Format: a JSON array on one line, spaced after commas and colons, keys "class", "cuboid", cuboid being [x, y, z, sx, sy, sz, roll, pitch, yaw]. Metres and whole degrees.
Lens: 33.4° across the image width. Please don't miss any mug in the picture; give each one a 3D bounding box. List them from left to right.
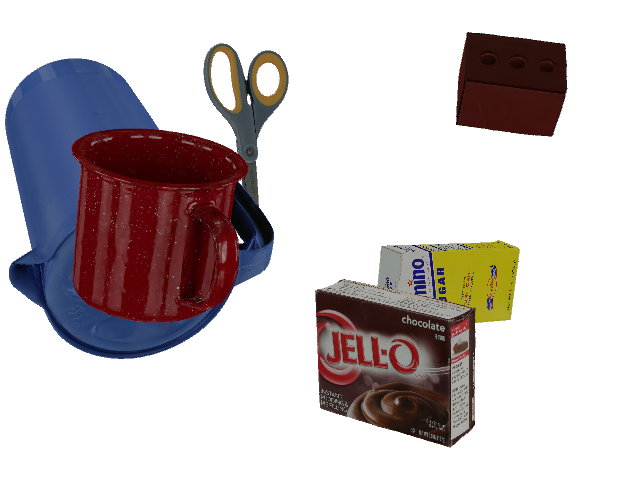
[{"class": "mug", "cuboid": [-0.082, -0.004, 0.571, 0.093, 0.081, 0.117, -11, 30, -43]}]

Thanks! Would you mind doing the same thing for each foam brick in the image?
[{"class": "foam brick", "cuboid": [0.145, -0.119, 0.814, 0.078, 0.053, 0.051, 7, -37, 2]}]

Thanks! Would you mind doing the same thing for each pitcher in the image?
[{"class": "pitcher", "cuboid": [-0.149, -0.037, 0.790, 0.149, 0.145, 0.243, 45, 8, -42]}]

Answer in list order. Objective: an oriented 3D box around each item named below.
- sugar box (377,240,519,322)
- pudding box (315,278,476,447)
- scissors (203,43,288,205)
[{"class": "sugar box", "cuboid": [0.149, 0.051, 1.247, 0.175, 0.093, 0.048, -4, 14, -33]}, {"class": "pudding box", "cuboid": [0.050, 0.081, 0.727, 0.114, 0.090, 0.039, 9, 21, 35]}, {"class": "scissors", "cuboid": [-0.057, -0.100, 1.054, 0.096, 0.202, 0.016, -23, 11, -25]}]
